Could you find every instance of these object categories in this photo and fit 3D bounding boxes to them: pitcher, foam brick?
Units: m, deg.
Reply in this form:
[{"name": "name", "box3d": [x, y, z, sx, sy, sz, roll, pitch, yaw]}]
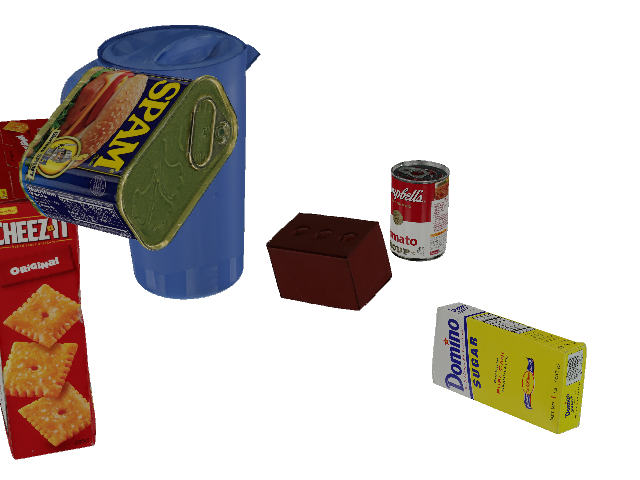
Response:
[{"name": "pitcher", "box3d": [-0.139, -0.069, 0.993, 0.149, 0.243, 0.145, 6, 28, 12]}, {"name": "foam brick", "box3d": [0.007, 0.016, 0.834, 0.078, 0.051, 0.052, 7, 34, 33]}]

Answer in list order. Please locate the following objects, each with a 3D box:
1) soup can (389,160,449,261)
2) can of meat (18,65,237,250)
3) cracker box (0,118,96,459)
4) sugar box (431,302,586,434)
[{"name": "soup can", "box3d": [0.115, -0.035, 1.251, 0.068, 0.102, 0.068, 0, 25, 0]}, {"name": "can of meat", "box3d": [-0.110, -0.051, 0.607, 0.084, 0.102, 0.057, 13, -33, 30]}, {"name": "cracker box", "box3d": [-0.223, 0.033, 0.828, 0.072, 0.214, 0.164, -7, 28, -19]}, {"name": "sugar box", "box3d": [0.198, 0.134, 1.148, 0.048, 0.093, 0.177, -10, 18, -43]}]
